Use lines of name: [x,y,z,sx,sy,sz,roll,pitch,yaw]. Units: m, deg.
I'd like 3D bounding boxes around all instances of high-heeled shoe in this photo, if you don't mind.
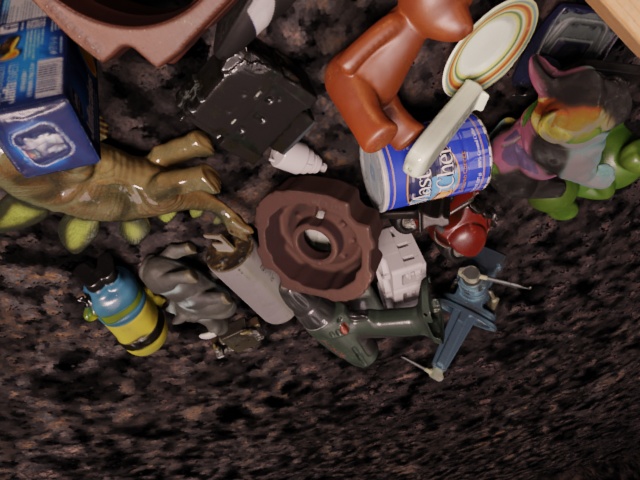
high-heeled shoe: [0.013,-0.250,0.489,0.145,0.086,0.248,17,126,-37]

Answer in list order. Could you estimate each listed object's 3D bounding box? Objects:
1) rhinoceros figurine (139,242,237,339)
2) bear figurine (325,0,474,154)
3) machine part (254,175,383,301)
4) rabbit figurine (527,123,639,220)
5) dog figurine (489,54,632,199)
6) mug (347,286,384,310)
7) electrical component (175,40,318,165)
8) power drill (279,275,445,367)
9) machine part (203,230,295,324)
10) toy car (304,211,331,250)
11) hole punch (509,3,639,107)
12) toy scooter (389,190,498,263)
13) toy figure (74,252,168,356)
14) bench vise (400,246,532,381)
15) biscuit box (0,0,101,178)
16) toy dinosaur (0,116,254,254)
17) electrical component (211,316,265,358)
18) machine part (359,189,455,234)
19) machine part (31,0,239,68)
rhinoceros figurine: [-0.187,0.084,0.798,0.112,0.073,0.190,-26,139,9]
bear figurine: [0.101,-0.198,0.553,0.196,0.132,0.120,-39,170,28]
machine part: [-0.001,-0.002,0.705,0.180,0.056,0.179,12,127,16]
rabbit figurine: [0.358,-0.097,0.771,0.170,0.121,0.159,-28,163,-11]
dog figurine: [0.254,-0.124,0.618,0.192,0.108,0.219,-8,166,34]
mug: [0.053,0.110,0.924,0.110,0.081,0.107,-12,131,8]
electrical component: [-0.071,-0.150,0.589,0.134,0.058,0.115,25,126,-39]
power drill: [0.073,0.114,0.807,0.207,0.086,0.231,-17,135,18]
machine part: [-0.093,0.057,0.800,0.079,0.079,0.243,-25,139,8]
toy car: [0.007,0.019,0.811,0.073,0.056,0.201,-9,140,-11]
hole punch: [0.307,-0.216,0.650,0.142,0.092,0.116,-4,169,-21]
toy scooter: [0.206,-0.041,0.808,0.183,0.075,0.135,24,124,-33]
toy figure: [-0.281,0.099,0.768,0.082,0.089,0.180,-10,142,2]
bench vise: [0.249,0.131,0.931,0.240,0.129,0.223,-62,167,-7]
biscuit box: [-0.219,-0.138,0.433,0.059,0.203,0.062,-15,141,-7]
toy dinosaur: [-0.275,-0.079,0.561,0.471,0.105,0.198,26,127,-34]
electrical component: [-0.143,0.173,0.937,0.102,0.045,0.078,-21,138,3]
machine part: [0.110,-0.043,0.735,0.139,0.084,0.039,2,132,20]
machine part: [-0.134,-0.247,0.382,0.201,0.087,0.201,-36,113,24]
